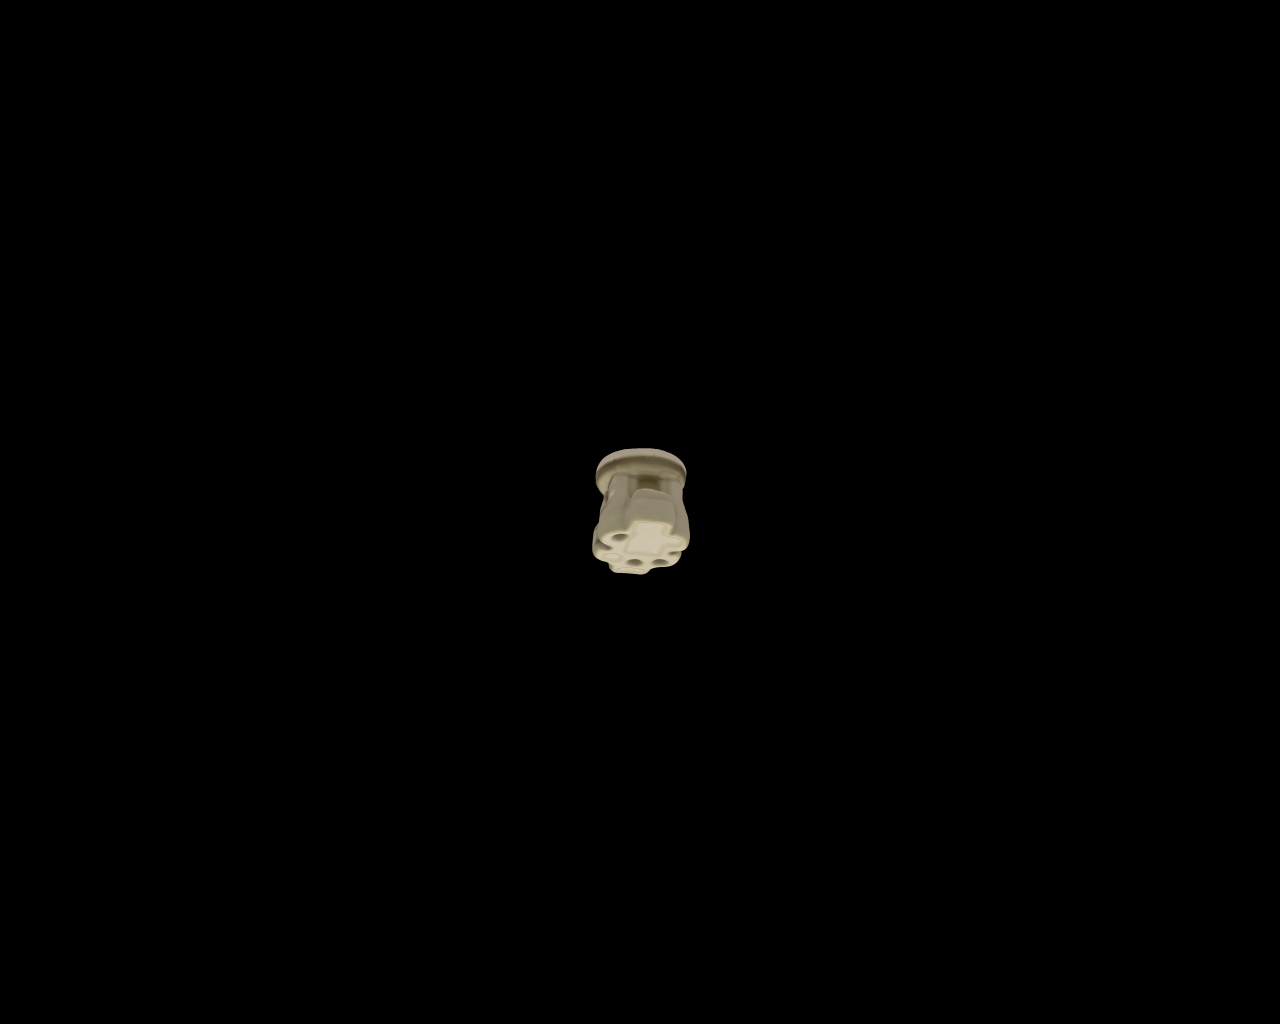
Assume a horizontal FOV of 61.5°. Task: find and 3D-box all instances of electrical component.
[{"bbox_3d":[0.001,-0.003,0.650,0.058,0.057,0.078,5,-28,-10],"label":"electrical component"}]
